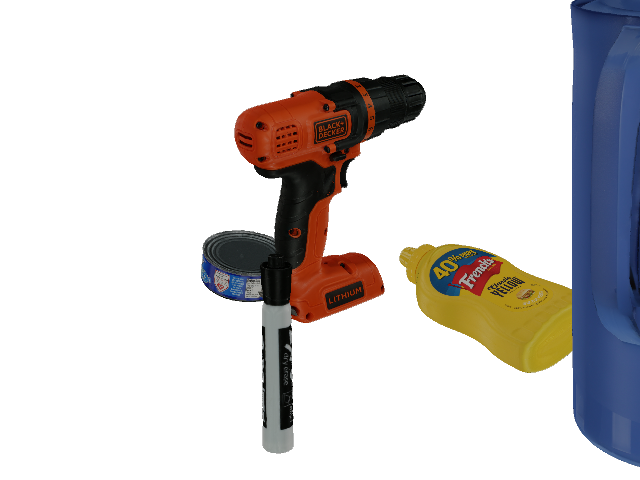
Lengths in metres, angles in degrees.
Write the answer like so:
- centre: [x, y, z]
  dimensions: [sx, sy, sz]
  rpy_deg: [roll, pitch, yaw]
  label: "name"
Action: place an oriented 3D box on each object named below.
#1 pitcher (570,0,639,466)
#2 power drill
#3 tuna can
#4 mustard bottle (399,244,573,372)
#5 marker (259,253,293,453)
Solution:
- centre: [0.185, -0.005, 0.545]
  dimensions: [0.149, 0.243, 0.145]
  rpy_deg: [-4, 18, -7]
  label: "pitcher"
- centre: [0.014, -0.038, 0.880]
  dimensions: [0.184, 0.188, 0.057]
  rpy_deg: [-18, 27, -34]
  label: "power drill"
- centre: [-0.074, 0.025, 1.043]
  dimensions: [0.086, 0.034, 0.086]
  rpy_deg: [7, 28, -4]
  label: "tuna can"
- centre: [0.146, 0.049, 0.982]
  dimensions: [0.096, 0.058, 0.192]
  rpy_deg: [-29, 39, -31]
  label: "mustard bottle"
- centre: [-0.026, 0.067, 0.628]
  dimensions: [0.020, 0.121, 0.020]
  rpy_deg: [0, 16, 0]
  label: "marker"
